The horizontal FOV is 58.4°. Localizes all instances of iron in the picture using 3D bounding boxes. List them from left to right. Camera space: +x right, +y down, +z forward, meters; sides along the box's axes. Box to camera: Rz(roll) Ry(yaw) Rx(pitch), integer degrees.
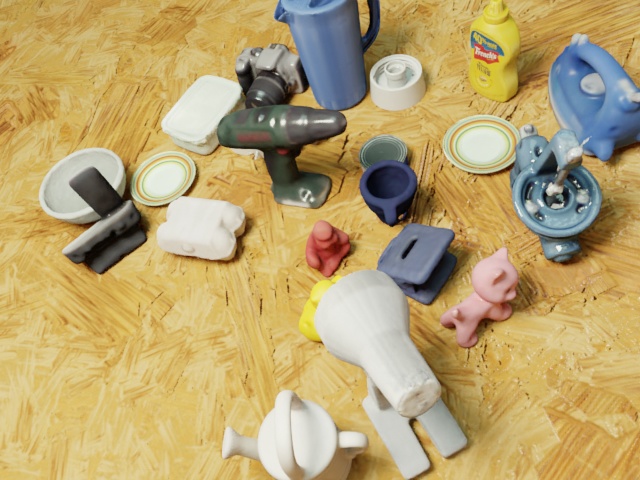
[{"bbox_3d":[0.451,-0.259,0.943,0.118,0.142,0.258,-18,56,2],"label":"iron"}]

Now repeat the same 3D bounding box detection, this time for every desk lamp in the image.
[{"bbox_3d":[0.093,0.164,0.715,0.118,0.214,0.202,-30,56,-6],"label":"desk lamp"}]

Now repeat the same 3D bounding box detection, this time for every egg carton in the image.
[{"bbox_3d":[-0.205,-0.018,0.991,0.150,0.069,0.107,6,60,17],"label":"egg carton"}]

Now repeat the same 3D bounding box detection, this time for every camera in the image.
[{"bbox_3d":[-0.113,-0.319,1.142,0.142,0.101,0.137,13,62,21],"label":"camera"}]

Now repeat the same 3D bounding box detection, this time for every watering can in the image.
[{"bbox_3d":[-0.032,0.251,0.701,0.173,0.194,0.100,-25,56,-2],"label":"watering can"}]

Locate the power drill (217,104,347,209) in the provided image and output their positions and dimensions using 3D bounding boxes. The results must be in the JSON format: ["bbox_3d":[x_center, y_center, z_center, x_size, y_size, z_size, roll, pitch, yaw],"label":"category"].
[{"bbox_3d":[-0.048,-0.143,0.949,0.229,0.209,0.076,8,61,19],"label":"power drill"}]

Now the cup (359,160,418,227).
[{"bbox_3d":[0.115,-0.057,0.923,0.091,0.095,0.117,-7,57,9],"label":"cup"}]

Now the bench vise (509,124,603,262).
[{"bbox_3d":[0.319,-0.098,0.824,0.121,0.220,0.207,-26,56,-3],"label":"bench vise"}]

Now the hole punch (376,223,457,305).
[{"bbox_3d":[0.143,0.028,0.864,0.100,0.091,0.109,26,67,27],"label":"hole punch"}]

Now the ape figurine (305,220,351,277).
[{"bbox_3d":[0.008,0.003,0.912,0.078,0.092,0.076,-18,56,2],"label":"ape figurine"}]

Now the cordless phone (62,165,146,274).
[{"bbox_3d":[-0.397,-0.041,0.982,0.148,0.185,0.094,-43,58,-14],"label":"cordless phone"}]

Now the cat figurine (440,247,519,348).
[{"bbox_3d":[0.227,0.075,0.798,0.128,0.118,0.067,-37,57,-11],"label":"cat figurine"}]

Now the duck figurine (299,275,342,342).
[{"bbox_3d":[0.007,0.097,0.856,0.077,0.086,0.105,37,72,30],"label":"duck figurine"}]

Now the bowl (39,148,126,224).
[{"bbox_3d":[-0.438,-0.091,1.091,0.167,0.075,0.167,-6,57,10],"label":"bowl"}]
